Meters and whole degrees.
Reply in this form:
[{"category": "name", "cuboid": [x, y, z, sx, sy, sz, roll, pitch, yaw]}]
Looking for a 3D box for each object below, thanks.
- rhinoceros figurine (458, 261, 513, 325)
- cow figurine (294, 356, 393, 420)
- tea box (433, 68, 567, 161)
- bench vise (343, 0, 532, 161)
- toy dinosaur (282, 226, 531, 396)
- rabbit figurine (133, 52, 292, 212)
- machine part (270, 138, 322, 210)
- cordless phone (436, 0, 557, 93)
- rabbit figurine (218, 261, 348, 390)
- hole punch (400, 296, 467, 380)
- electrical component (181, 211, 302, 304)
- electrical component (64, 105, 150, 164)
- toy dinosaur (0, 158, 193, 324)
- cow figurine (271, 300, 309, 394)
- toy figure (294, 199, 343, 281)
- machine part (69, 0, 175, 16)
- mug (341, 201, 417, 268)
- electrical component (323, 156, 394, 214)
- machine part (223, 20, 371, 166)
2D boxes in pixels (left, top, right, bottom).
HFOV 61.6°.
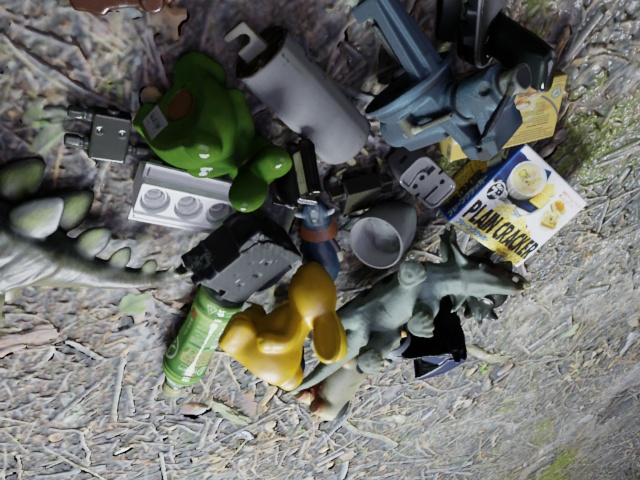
[{"category": "rhinoceros figurine", "cuboid": [0.291, 0.094, 0.952, 0.073, 0.112, 0.190, -2, 166, 4]}, {"category": "cow figurine", "cuboid": [0.054, 0.230, 0.960, 0.195, 0.086, 0.127, -57, 134, -13]}, {"category": "tea box", "cuboid": [0.243, -0.182, 0.746, 0.170, 0.068, 0.098, -14, 131, -14]}, {"category": "bench vise", "cuboid": [0.116, -0.194, 0.615, 0.129, 0.224, 0.240, -43, 107, -13]}, {"category": "toy dinosaur", "cuboid": [0.112, 0.110, 0.851, 0.405, 0.131, 0.192, -33, 175, 26]}, {"category": "rabbit figurine", "cuboid": [-0.096, -0.111, 0.620, 0.121, 0.159, 0.170, -52, 144, 8]}, {"category": "machine part", "cuboid": [-0.030, -0.075, 0.683, 0.039, 0.084, 0.139, -15, 174, -21]}, {"category": "cordless phone", "cuboid": [0.206, -0.253, 0.594, 0.089, 0.184, 0.146, -13, 131, -8]}, {"category": "rabbit figurine", "cuboid": [-0.035, 0.116, 0.757, 0.173, 0.162, 0.121, -54, 162, 0]}, {"category": "hole punch", "cuboid": [0.210, 0.187, 0.992, 0.116, 0.142, 0.092, -12, 132, 14]}, {"category": "electrical component", "cuboid": [-0.094, 0.025, 0.707, 0.115, 0.058, 0.134, -37, 151, 12]}, {"category": "electrical component", "cuboid": [-0.241, -0.122, 0.616, 0.094, 0.021, 0.063, 7, 123, -28]}, {"category": "toy dinosaur", "cuboid": [-0.361, 0.006, 0.618, 0.471, 0.105, 0.198, 22, 113, -40]}, {"category": "cow figurine", "cuboid": [-0.057, 0.180, 0.891, 0.068, 0.098, 0.167, -9, 134, -15]}, {"category": "toy figure", "cuboid": [-0.003, -0.001, 0.796, 0.064, 0.058, 0.154, -18, 127, -17]}, {"category": "machine part", "cuboid": [-0.186, -0.282, 0.459, 0.179, 0.056, 0.179, -1, 130, -1]}, {"category": "mug", "cuboid": [0.093, -0.016, 0.802, 0.107, 0.110, 0.080, -36, 122, -50]}, {"category": "electrical component", "cuboid": [0.057, -0.077, 0.771, 0.102, 0.045, 0.078, -18, 160, -6]}, {"category": "machine part", "cuboid": [-0.016, -0.167, 0.640, 0.079, 0.079, 0.243, -41, 131, 12]}]
